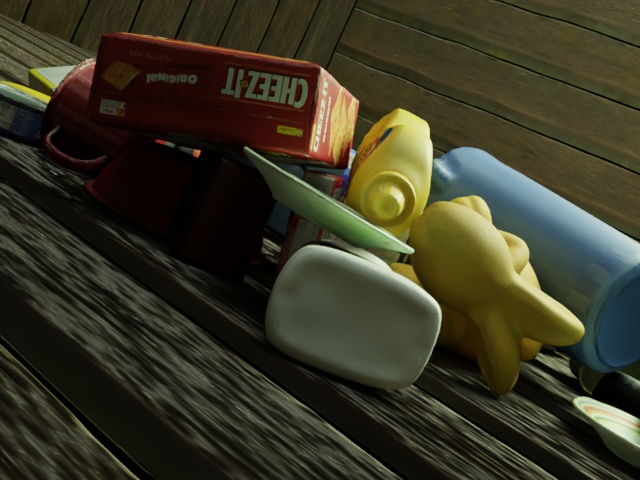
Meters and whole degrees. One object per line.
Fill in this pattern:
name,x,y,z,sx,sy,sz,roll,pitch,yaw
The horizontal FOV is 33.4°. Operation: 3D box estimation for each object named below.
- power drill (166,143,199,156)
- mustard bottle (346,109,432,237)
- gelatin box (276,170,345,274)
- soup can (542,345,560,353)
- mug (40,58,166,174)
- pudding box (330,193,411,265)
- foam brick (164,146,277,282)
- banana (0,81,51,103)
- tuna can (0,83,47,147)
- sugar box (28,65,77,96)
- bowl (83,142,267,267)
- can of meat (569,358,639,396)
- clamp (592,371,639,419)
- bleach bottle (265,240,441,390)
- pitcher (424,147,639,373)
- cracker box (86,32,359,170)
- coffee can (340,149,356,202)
power drill,-0.168,-0.116,1.270,0.184,0.057,0.188,18,11,-31
mustard bottle,0.053,-0.046,0.839,0.058,0.096,0.191,28,14,-4
gelatin box,-0.008,-0.013,0.882,0.030,0.089,0.073,17,6,6
soup can,0.240,0.081,1.134,0.102,0.068,0.069,18,9,-46
mug,-0.191,-0.095,0.934,0.081,0.093,0.117,31,39,10
pudding box,0.053,0.004,0.972,0.039,0.090,0.114,18,10,-36
foam brick,-0.071,-0.019,0.768,0.051,0.078,0.053,20,6,-27
banana,-0.247,-0.114,1.037,0.198,0.037,0.069,24,7,-1
tuna can,-0.275,-0.114,0.958,0.086,0.034,0.086,24,7,-3
sugar box,-0.257,-0.156,1.180,0.093,0.048,0.176,-9,24,-24
bowl,-0.107,-0.037,0.868,0.162,0.055,0.162,24,6,-3
can of meat,0.288,0.128,0.999,0.102,0.057,0.084,26,4,3
clamp,0.274,0.138,0.870,0.120,0.039,0.172,45,-12,-28
bleach bottle,0.012,0.033,0.726,0.102,0.068,0.251,23,4,-6
pitcher,0.195,0.023,0.957,0.149,0.145,0.243,-6,27,-34
cracker box,-0.064,-0.104,0.837,0.164,0.072,0.213,10,2,9
coffee can,0.067,-0.051,1.392,0.140,0.103,0.102,27,7,24
